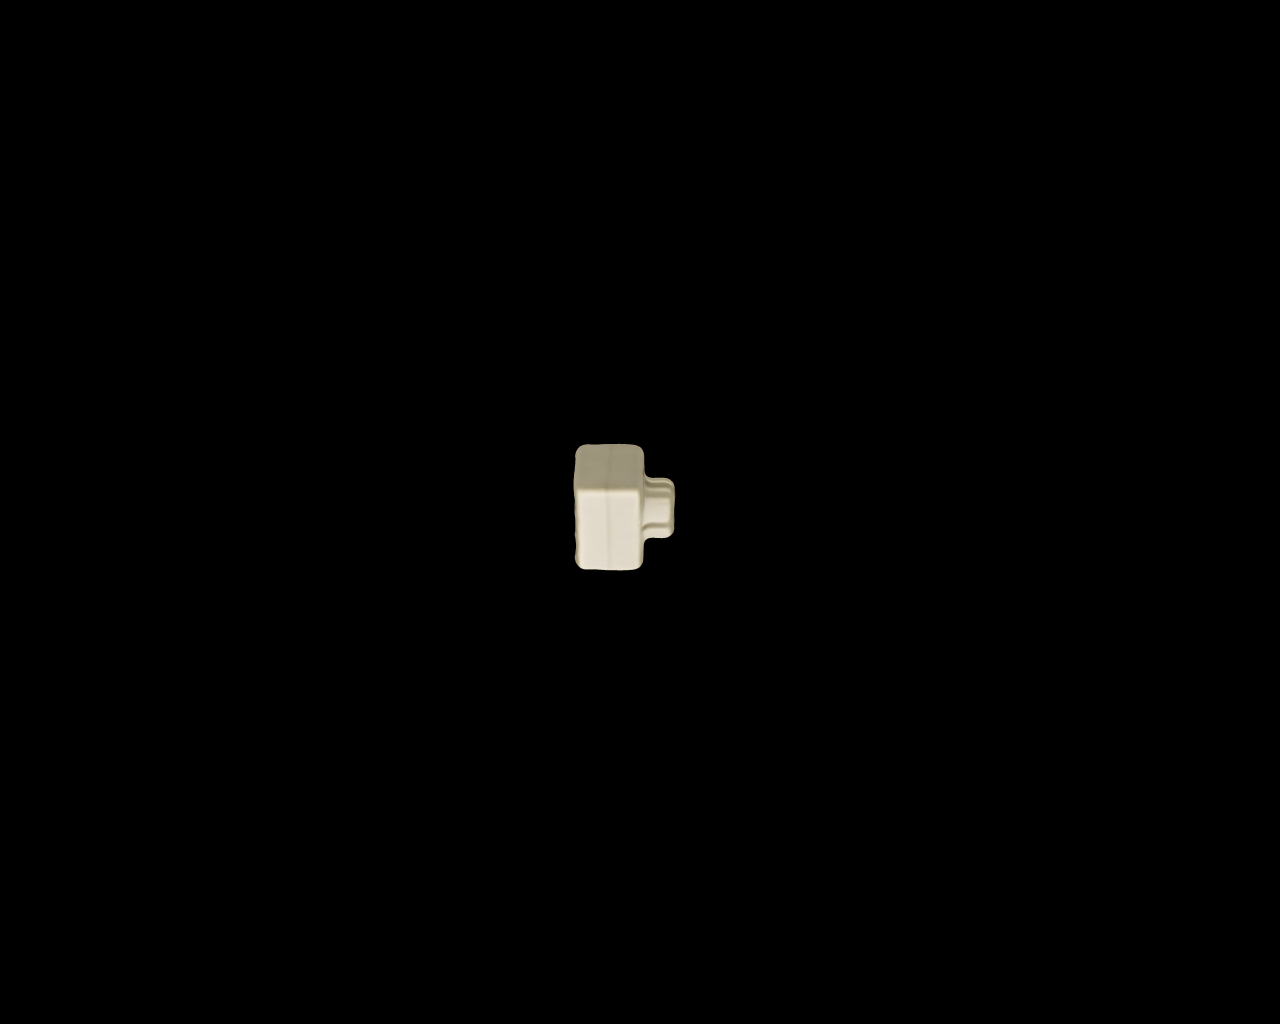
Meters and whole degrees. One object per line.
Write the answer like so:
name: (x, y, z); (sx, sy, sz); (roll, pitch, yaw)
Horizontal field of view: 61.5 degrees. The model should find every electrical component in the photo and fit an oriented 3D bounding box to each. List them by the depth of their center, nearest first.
electrical component: (0.001, -0.003, 0.650); (0.077, 0.065, 0.047); (0, 40, 0)
